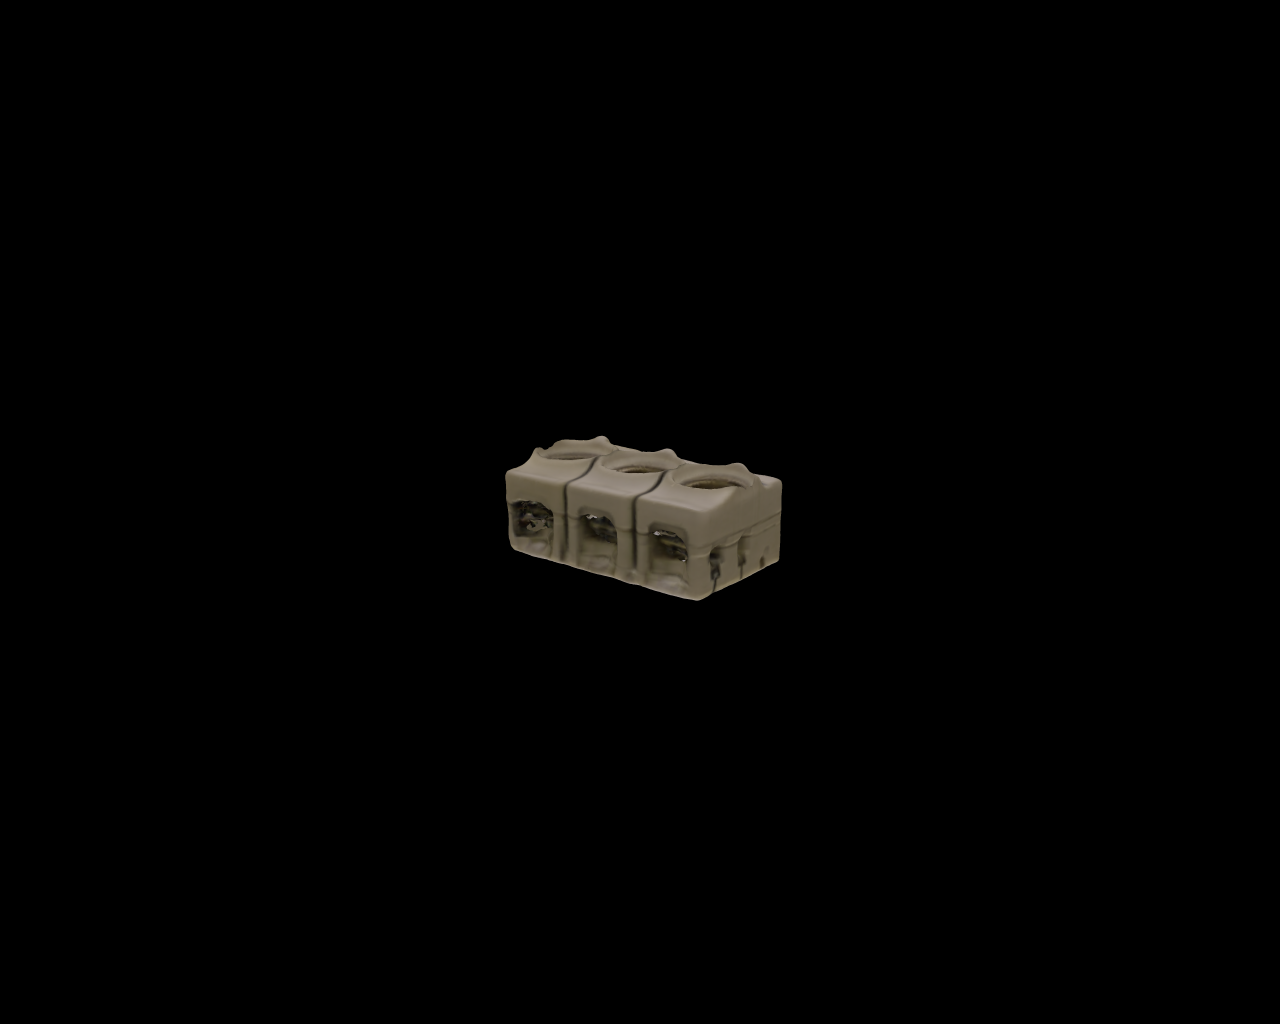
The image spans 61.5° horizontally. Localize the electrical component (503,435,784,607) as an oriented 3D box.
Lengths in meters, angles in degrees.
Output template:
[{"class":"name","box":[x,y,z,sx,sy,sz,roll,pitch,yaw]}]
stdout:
[{"class":"electrical component","box":[0.001,-0.003,0.650,0.150,0.061,0.090,14,22,36]}]
